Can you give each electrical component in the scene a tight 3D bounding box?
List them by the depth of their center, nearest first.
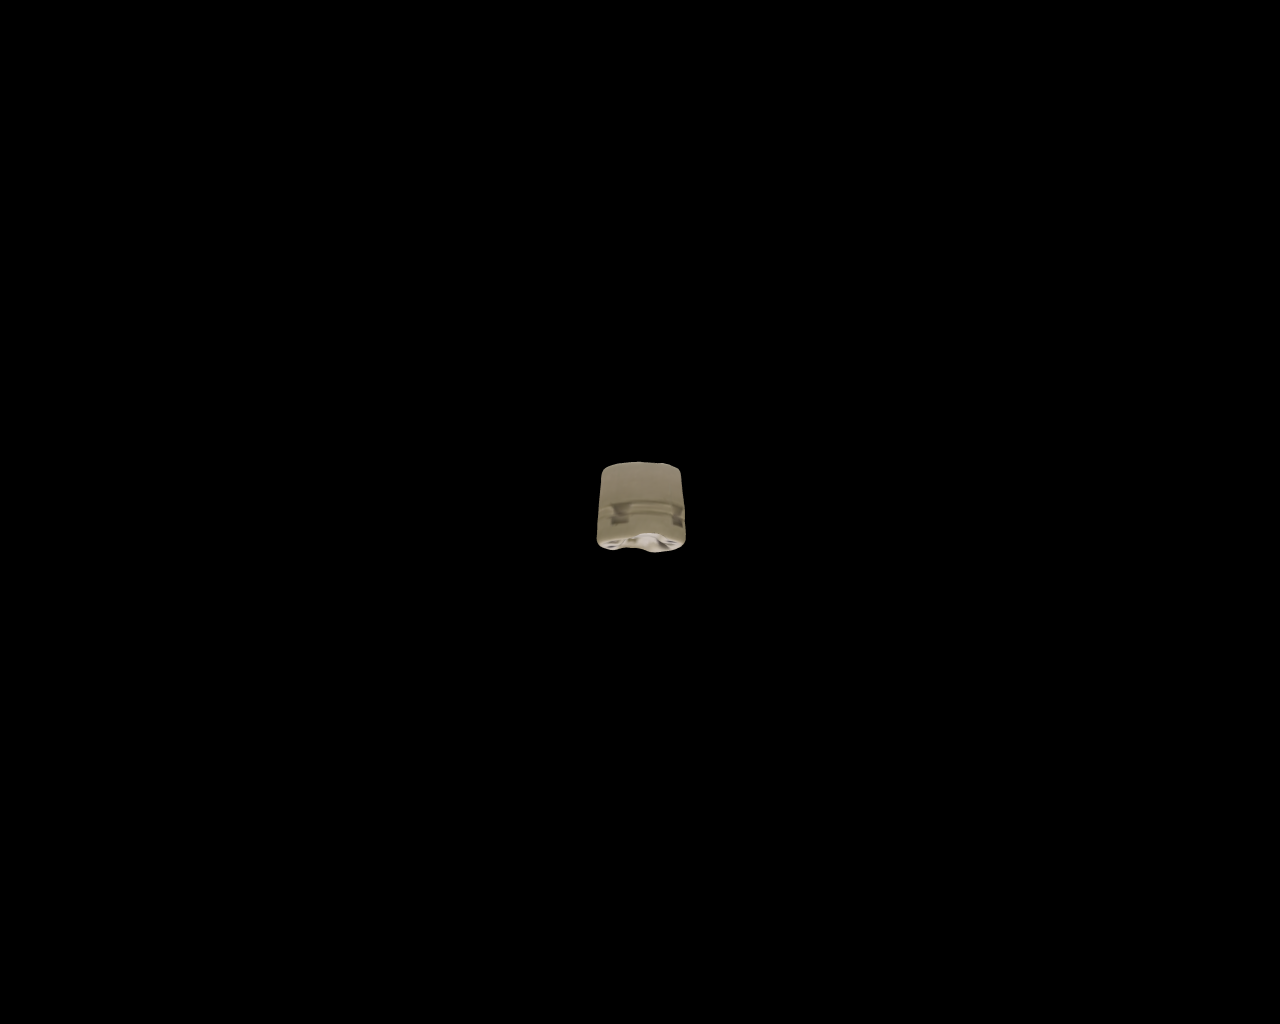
[{"bbox_3d":[0.001,-0.003,0.650,0.055,0.047,0.055,0,-13,0],"label":"electrical component"}]
